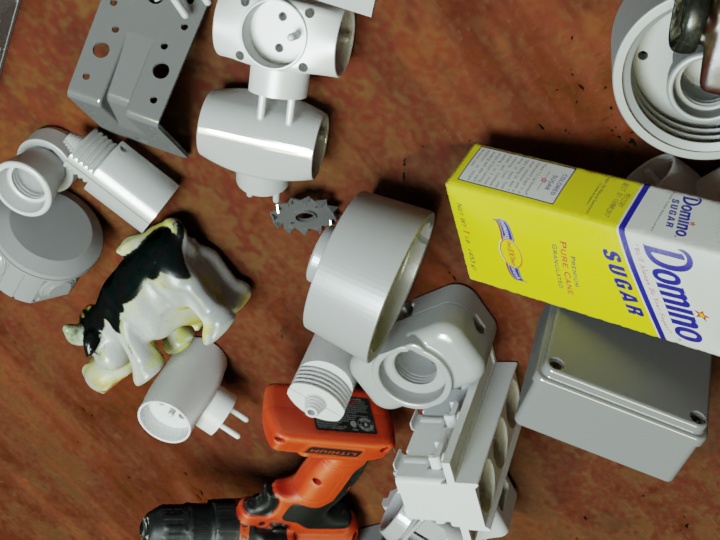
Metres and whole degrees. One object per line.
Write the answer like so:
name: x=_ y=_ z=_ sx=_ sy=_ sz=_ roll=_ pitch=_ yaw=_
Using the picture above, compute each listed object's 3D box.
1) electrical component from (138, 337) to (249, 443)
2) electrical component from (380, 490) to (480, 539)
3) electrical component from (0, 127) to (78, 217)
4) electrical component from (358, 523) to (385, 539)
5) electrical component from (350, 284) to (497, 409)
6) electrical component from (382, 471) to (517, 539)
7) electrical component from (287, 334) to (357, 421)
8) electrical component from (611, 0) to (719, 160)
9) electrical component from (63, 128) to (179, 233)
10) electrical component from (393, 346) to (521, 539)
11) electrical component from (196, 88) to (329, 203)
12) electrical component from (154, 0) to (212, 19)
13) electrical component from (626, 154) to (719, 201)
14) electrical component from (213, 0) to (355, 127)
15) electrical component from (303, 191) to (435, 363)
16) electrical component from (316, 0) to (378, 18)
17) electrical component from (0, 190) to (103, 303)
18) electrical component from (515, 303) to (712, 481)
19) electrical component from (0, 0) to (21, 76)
electrical component: x=-0.124 y=0.103 z=0.844 sx=0.079 sy=0.077 sz=0.044 roll=35 pitch=129 yaw=-9
electrical component: x=0.051 y=0.184 z=0.790 sx=0.057 sy=0.058 sz=0.078 roll=32 pitch=126 yaw=-3
electrical component: x=-0.227 y=-0.071 z=0.764 sx=0.045 sy=0.055 sz=0.045 roll=10 pitch=128 yaw=13
electrical component: x=0.034 y=0.251 z=0.910 sx=0.095 sy=0.059 sz=0.053 roll=-22 pitch=116 yaw=31
electrical component: x=0.043 y=0.058 z=0.761 sx=0.095 sy=0.059 sz=0.053 roll=-23 pitch=115 yaw=32
electrical component: x=0.073 y=0.184 z=0.851 sx=0.089 sy=0.050 sz=0.055 roll=-15 pitch=118 yaw=28
electrical component: x=-0.023 y=0.076 z=0.785 sx=0.043 sy=0.081 sz=0.043 roll=10 pitch=128 yaw=12
electrical component: x=0.188 y=-0.111 z=0.582 sx=0.108 sy=0.060 sz=0.108 roll=10 pitch=128 yaw=13
electrical component: x=-0.172 y=-0.068 z=0.754 sx=0.081 sy=0.043 sz=0.043 roll=38 pitch=129 yaw=-11
electrical component: x=0.072 y=0.121 z=0.758 sx=0.063 sy=0.121 sz=0.078 roll=-1 pitch=125 yaw=24
electrical component: x=-0.064 y=-0.075 z=0.710 sx=0.077 sy=0.043 sz=0.079 roll=13 pitch=137 yaw=7
electrical component: x=-0.120 y=-0.188 z=0.645 sx=0.077 sy=0.043 sz=0.079 roll=-21 pitch=117 yaw=31
electrical component: x=0.208 y=-0.037 z=0.641 sx=0.077 sy=0.044 sz=0.079 roll=45 pitch=127 yaw=-15
electrical component: x=-0.048 y=-0.128 z=0.657 sx=0.077 sy=0.044 sz=0.079 roll=13 pitch=111 yaw=11
electrical component: x=0.000 y=0.000 z=0.706 sx=0.060 sy=0.108 sz=0.108 roll=23 pitch=130 yaw=9
electrical component: x=-0.018 y=-0.242 z=0.557 sx=0.105 sy=0.060 sz=0.186 roll=19 pitch=129 yaw=6
electrical component: x=-0.235 y=-0.019 z=0.791 sx=0.080 sy=0.080 sz=0.051 roll=36 pitch=134 yaw=-9
electrical component: x=0.165 y=0.064 z=0.691 sx=0.109 sy=0.108 sz=0.056 roll=21 pitch=132 yaw=4
electrical component: x=-0.317 y=-0.132 z=0.747 sx=0.105 sy=0.060 sz=0.186 roll=30 pitch=130 yaw=-4
